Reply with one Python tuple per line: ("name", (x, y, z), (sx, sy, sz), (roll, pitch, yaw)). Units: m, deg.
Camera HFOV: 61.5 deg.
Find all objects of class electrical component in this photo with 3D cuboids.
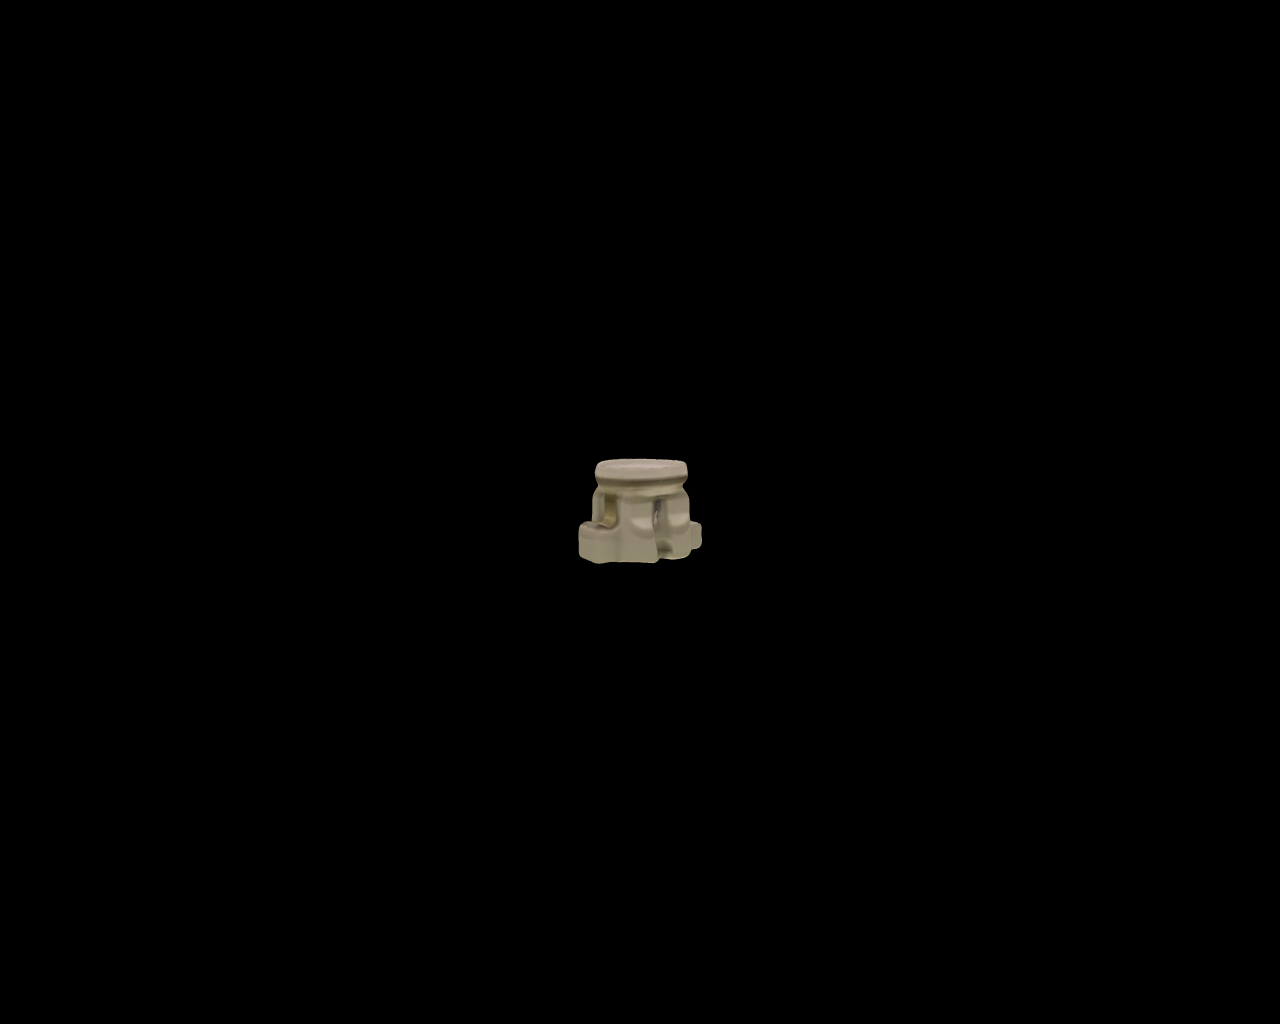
("electrical component", (0.001, -0.003, 0.650), (0.078, 0.057, 0.058), (-6, 11, -32))
